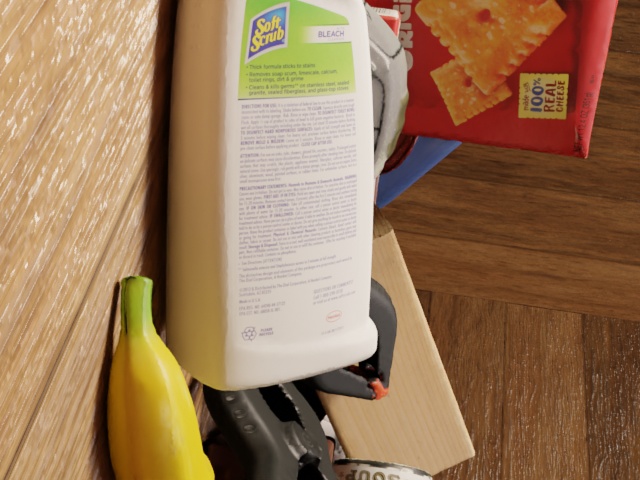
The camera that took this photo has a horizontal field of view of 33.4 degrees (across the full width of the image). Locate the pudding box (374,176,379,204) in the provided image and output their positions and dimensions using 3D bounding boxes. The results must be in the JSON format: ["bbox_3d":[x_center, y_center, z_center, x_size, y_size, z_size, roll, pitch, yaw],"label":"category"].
[{"bbox_3d":[0.004,-0.033,0.877,0.039,0.090,0.113,-19,133,-33],"label":"pudding box"}]

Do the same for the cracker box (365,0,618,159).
[{"bbox_3d":[0.069,-0.148,0.646,0.072,0.214,0.164,-67,164,-66],"label":"cracker box"}]

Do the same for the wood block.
[{"bbox_3d":[0.031,0.076,0.772,0.090,0.091,0.206,-118,-176,-61],"label":"wood block"}]

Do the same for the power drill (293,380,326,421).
[{"bbox_3d":[0.007,0.092,0.929,0.185,0.057,0.187,-54,179,19],"label":"power drill"}]

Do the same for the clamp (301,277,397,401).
[{"bbox_3d":[-0.003,0.045,0.657,0.039,0.120,0.171,36,-30,52],"label":"clamp"}]

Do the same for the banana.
[{"bbox_3d":[-0.067,0.094,0.479,0.198,0.037,0.069,93,7,-57],"label":"banana"}]

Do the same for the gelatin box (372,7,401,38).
[{"bbox_3d":[-0.002,-0.101,0.621,0.030,0.089,0.073,-72,170,-68],"label":"gelatin box"}]

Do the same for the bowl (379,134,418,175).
[{"bbox_3d":[0.014,-0.125,0.765,0.162,0.055,0.162,29,-58,60],"label":"bowl"}]

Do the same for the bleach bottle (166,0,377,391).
[{"bbox_3d":[-0.015,-0.063,0.467,0.068,0.102,0.251,29,-59,49],"label":"bleach bottle"}]

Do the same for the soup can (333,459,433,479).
[{"bbox_3d":[0.034,0.198,0.689,0.068,0.068,0.102,85,13,-72],"label":"soup can"}]

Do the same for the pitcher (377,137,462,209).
[{"bbox_3d":[0.056,-0.110,0.991,0.243,0.149,0.145,131,-20,-65],"label":"pitcher"}]

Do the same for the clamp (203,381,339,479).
[{"bbox_3d":[-0.012,0.132,0.608,0.164,0.036,0.210,40,15,-39],"label":"clamp"}]
